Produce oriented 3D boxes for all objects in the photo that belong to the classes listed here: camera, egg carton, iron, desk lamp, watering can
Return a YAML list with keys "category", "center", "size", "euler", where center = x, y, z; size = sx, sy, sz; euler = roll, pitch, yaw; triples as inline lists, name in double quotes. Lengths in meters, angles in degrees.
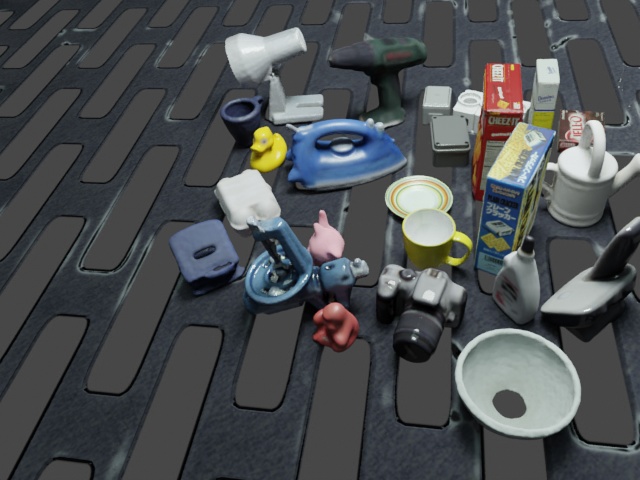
- category: "camera"
  center: [0.148, 0.113, 0.902]
  size: [0.142, 0.101, 0.137]
  euler: [14, 50, 20]
- category: "egg carton"
  center: [-0.144, -0.076, 1.143]
  size: [0.107, 0.069, 0.150]
  euler: [-22, 48, -14]
- category: "iron"
  center: [0.052, -0.196, 1.183]
  size: [0.258, 0.142, 0.118]
  euler: [-9, 46, -1]
- category: "desk lamp"
  center: [-0.101, -0.385, 1.335]
  size: [0.203, 0.214, 0.118]
  euler: [-5, 46, 3]
- category: "watering can"
  center: [0.483, -0.126, 1.025]
  size: [0.173, 0.194, 0.100]
  euler: [-13, 46, -5]

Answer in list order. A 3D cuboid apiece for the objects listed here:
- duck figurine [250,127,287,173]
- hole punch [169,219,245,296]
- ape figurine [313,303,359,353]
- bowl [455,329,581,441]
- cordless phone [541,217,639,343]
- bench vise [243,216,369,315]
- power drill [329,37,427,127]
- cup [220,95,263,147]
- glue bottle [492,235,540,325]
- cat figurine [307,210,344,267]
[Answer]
- category: "duck figurine"
  center: [-0.117, -0.209, 1.256]
  size: [0.077, 0.086, 0.105]
  euler: [18, 51, 23]
- category: "hole punch"
  center: [-0.204, 0.029, 1.034]
  size: [0.109, 0.091, 0.100]
  euler: [-24, 48, -16]
- category: "ape figurine"
  center: [0.024, 0.132, 0.906]
  size: [0.076, 0.092, 0.077]
  euler: [-14, 46, -6]
- category: "bowl"
  center: [0.273, 0.213, 0.808]
  size: [0.167, 0.075, 0.167]
  euler: [-4, 46, 4]
- category: "cordless phone"
  center: [0.420, 0.052, 0.867]
  size: [0.148, 0.185, 0.093]
  euler: [-35, 52, -24]
- category: "bench vise"
  center: [-0.034, 0.031, 0.921]
  size: [0.207, 0.220, 0.121]
  euler: [-18, 47, -10]
- category: "power drill"
  center: [0.131, -0.352, 1.277]
  size: [0.230, 0.209, 0.075]
  euler: [-23, 48, -14]
- category: "cup"
  center: [-0.167, -0.271, 1.316]
  size: [0.091, 0.095, 0.118]
  euler: [24, 54, 27]
- category: "glue bottle"
  center: [0.310, 0.054, 0.888]
  size: [0.037, 0.173, 0.078]
  euler: [-27, 49, -17]
- category: "cat figurine"
  center: [0.009, 0.004, 1.013]
  size: [0.067, 0.118, 0.127]
  euler: [-6, 46, 2]
